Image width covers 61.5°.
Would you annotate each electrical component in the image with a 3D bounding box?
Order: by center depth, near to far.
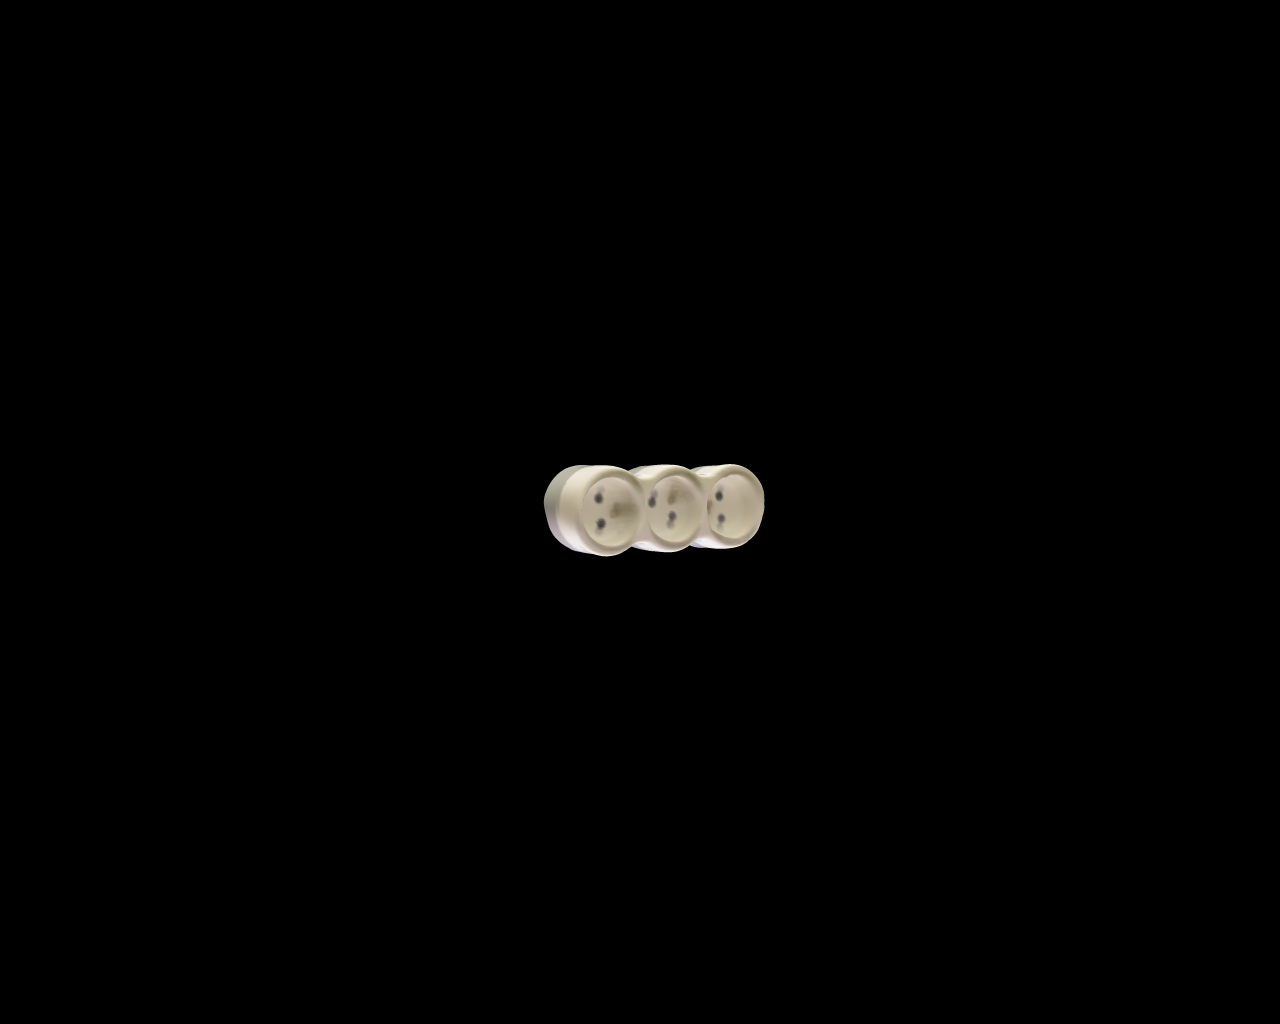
[{"bbox_3d":[0.001,-0.003,0.650,0.138,0.052,0.073,-1,3,-34],"label":"electrical component"}]
